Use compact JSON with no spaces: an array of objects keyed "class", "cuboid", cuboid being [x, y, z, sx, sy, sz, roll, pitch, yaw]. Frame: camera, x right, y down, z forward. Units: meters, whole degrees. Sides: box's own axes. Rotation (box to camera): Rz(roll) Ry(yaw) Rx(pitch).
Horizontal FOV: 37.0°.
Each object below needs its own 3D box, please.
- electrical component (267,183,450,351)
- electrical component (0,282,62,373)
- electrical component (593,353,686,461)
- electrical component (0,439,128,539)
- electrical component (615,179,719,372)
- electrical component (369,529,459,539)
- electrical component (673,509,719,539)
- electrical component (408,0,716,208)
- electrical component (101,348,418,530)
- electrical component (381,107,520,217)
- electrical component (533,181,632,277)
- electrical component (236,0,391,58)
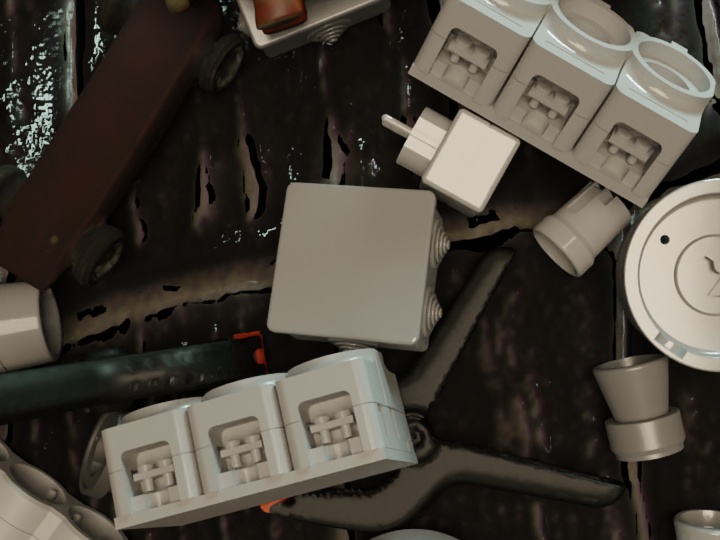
[{"class":"electrical component","cuboid":[0.000,0.000,0.626,0.100,0.048,0.099,5,78,15]},{"class":"electrical component","cuboid":[-0.209,0.034,0.645,0.047,0.055,0.055,-9,90,-2]},{"class":"electrical component","cuboid":[0.166,0.081,0.637,0.045,0.045,0.055,-13,90,2]},{"class":"electrical component","cuboid":[-0.215,0.158,0.645,0.138,0.052,0.073,36,91,1]},{"class":"electrical component","cuboid":[0.202,0.003,0.628,0.108,0.060,0.108,0,90,2]},{"class":"electrical component","cuboid":[0.032,0.203,0.629,0.108,0.060,0.108,0,112,1]},{"class":"electrical component","cuboid":[0.208,0.180,0.639,0.044,0.044,0.065,1,95,2]},{"class":"electrical component","cuboid":[0.117,-0.115,0.607,0.150,0.089,0.061,30,128,2]},{"class":"electrical component","cuboid":[-0.054,0.094,0.597,0.150,0.089,0.061,-17,75,10]},{"class":"electrical component","cuboid":[0.046,-0.070,0.630,0.077,0.066,0.047,29,91,2]},{"class":"electrical component","cuboid":[0.133,-0.025,0.641,0.046,0.040,0.040,-43,89,-4]},{"class":"electrical component","cuboid":[-0.034,-0.183,0.640,0.100,0.048,0.099,-22,89,2]}]
